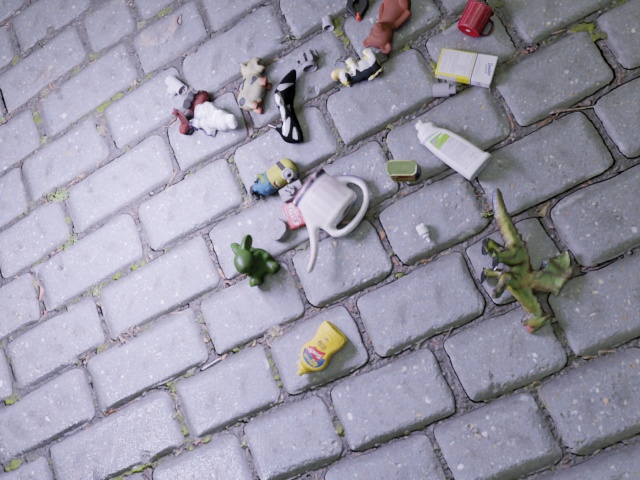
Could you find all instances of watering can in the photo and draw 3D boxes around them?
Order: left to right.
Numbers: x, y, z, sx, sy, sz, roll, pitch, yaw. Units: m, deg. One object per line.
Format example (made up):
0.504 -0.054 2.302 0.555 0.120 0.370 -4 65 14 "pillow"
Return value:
0.005 -0.084 1.665 0.226 0.103 0.349 38 84 13 "watering can"

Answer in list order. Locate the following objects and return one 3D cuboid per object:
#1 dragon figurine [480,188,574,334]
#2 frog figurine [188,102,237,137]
0.602 0.062 1.487 0.243 0.122 0.412 7 86 1 "dragon figurine"
-0.365 -0.436 1.826 0.158 0.135 0.125 -11 50 35 "frog figurine"
